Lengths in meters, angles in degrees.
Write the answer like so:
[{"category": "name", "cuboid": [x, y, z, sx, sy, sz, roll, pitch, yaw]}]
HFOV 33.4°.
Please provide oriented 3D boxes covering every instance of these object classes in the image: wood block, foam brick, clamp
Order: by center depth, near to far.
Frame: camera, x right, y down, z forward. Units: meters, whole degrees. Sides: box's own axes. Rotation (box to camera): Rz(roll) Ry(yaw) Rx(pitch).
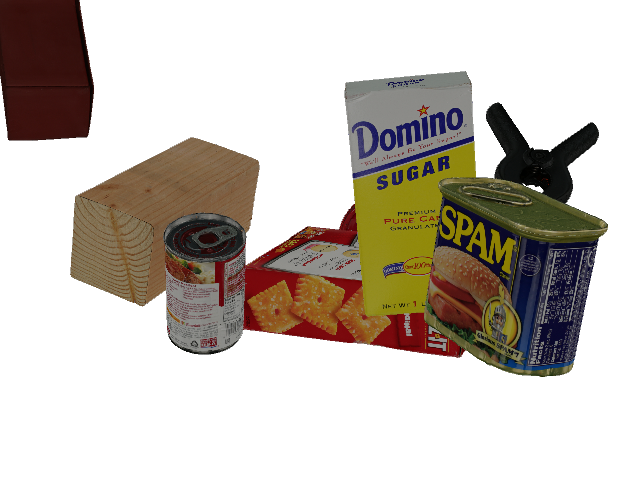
[{"category": "foam brick", "cuboid": [-0.173, -0.108, 0.666, 0.051, 0.078, 0.053, -5, -31, -19]}, {"category": "wood block", "cuboid": [-0.153, -0.025, 1.086, 0.090, 0.091, 0.205, 21, 28, 18]}, {"category": "clamp", "cuboid": [0.214, -0.082, 1.106, 0.120, 0.039, 0.171, 15, 45, 16]}]

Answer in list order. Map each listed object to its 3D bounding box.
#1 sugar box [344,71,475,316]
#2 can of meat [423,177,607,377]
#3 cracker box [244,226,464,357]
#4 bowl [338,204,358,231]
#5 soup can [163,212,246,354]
[{"category": "sugar box", "cuboid": [0.071, -0.033, 0.801, 0.093, 0.176, 0.048, -5, 22, 4]}, {"category": "can of meat", "cuboid": [0.103, 0.018, 0.592, 0.057, 0.084, 0.102, -3, 20, -28]}, {"category": "cracker box", "cuboid": [0.053, 0.046, 1.027, 0.214, 0.072, 0.164, 6, 17, 21]}, {"category": "bowl", "cuboid": [0.094, 0.023, 1.227, 0.161, 0.162, 0.055, 0, -8, -42]}, {"category": "soup can", "cuboid": [-0.097, 0.037, 0.901, 0.068, 0.102, 0.068, 3, 35, -2]}]
